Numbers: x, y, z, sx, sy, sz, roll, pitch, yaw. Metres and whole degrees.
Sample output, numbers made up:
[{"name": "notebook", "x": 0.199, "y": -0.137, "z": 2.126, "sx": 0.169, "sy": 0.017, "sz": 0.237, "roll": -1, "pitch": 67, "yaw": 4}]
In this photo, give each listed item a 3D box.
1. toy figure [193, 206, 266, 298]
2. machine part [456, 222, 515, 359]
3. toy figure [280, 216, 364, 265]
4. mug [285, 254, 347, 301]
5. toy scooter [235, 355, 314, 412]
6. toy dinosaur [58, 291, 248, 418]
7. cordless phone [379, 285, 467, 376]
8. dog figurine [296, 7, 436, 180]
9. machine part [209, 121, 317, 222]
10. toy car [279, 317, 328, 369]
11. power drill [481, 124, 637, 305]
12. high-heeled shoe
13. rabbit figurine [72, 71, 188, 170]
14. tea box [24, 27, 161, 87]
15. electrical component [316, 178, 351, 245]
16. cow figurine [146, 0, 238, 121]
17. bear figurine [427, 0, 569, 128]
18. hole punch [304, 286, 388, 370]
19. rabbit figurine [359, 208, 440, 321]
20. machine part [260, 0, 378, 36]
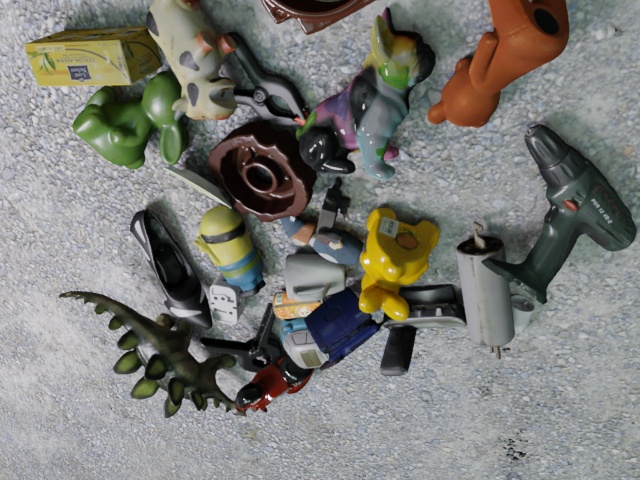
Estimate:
[{"name": "toy figure", "x": -0.156, "y": 0.020, "z": 0.989, "sx": 0.089, "sy": 0.082, "sz": 0.180, "roll": -23, "pitch": 109, "yaw": 17}, {"name": "machine part", "x": 0.273, "y": 0.085, "z": 0.884, "sx": 0.079, "sy": 0.079, "sz": 0.243, "roll": -7, "pitch": 109, "yaw": 21}, {"name": "toy figure", "x": -0.001, "y": -0.004, "z": 0.933, "sx": 0.154, "sy": 0.058, "sz": 0.064, "roll": 22, "pitch": 152, "yaw": 0}, {"name": "mug", "x": -0.006, "y": 0.068, "z": 0.963, "sx": 0.107, "sy": 0.110, "sz": 0.080, "roll": -5, "pitch": 115, "yaw": 4}, {"name": "toy scooter", "x": -0.097, "y": 0.311, "z": 1.133, "sx": 0.075, "sy": 0.184, "sz": 0.135, "roll": 52, "pitch": 152, "yaw": 25}, {"name": "toy dinosaur", "x": -0.320, "y": 0.235, "z": 1.111, "sx": 0.105, "sy": 0.199, "sz": 0.471, "roll": -33, "pitch": 110, "yaw": 29}, {"name": "cordless phone", "x": 0.174, "y": 0.162, "z": 0.917, "sx": 0.147, "sy": 0.184, "sz": 0.088, "roll": -6, "pitch": 116, "yaw": 21}, {"name": "dog figurine", "x": 0.060, "y": -0.207, "z": 0.757, "sx": 0.192, "sy": 0.108, "sz": 0.219, "roll": 9, "pitch": 121, "yaw": 15}, {"name": "machine part", "x": -0.092, "y": -0.110, "z": 0.880, "sx": 0.180, "sy": 0.056, "sz": 0.179, "roll": 15, "pitch": 136, "yaw": 15}, {"name": "toy car", "x": -0.010, "y": 0.201, "z": 1.052, "sx": 0.162, "sy": 0.103, "sz": 0.109, "roll": -8, "pitch": 121, "yaw": 24}, {"name": "power drill", "x": 0.329, "y": -0.024, "z": 0.781, "sx": 0.232, "sy": 0.086, "sz": 0.207, "roll": 33, "pitch": 94, "yaw": -15}, {"name": "high-heeled shoe", "x": -0.274, "y": 0.054, "z": 1.027, "sx": 0.249, "sy": 0.086, "sz": 0.145, "roll": 46, "pitch": 145, "yaw": 6}, {"name": "rabbit figurine", "x": -0.281, "y": -0.191, "z": 0.868, "sx": 0.170, "sy": 0.121, "sz": 0.159, "roll": -30, "pitch": 115, "yaw": 15}, {"name": "tea box", "x": -0.349, "y": -0.284, "z": 0.833, "sx": 0.170, "sy": 0.098, "sz": 0.068, "roll": 4, "pitch": 123, "yaw": 17}, {"name": "electrical component", "x": 0.024, "y": -0.042, "z": 0.884, "sx": 0.045, "sy": 0.102, "sz": 0.078, "roll": 17, "pitch": 136, "yaw": 1}, {"name": "cow figurine", "x": -0.186, "y": -0.259, "z": 0.781, "sx": 0.127, "sy": 0.085, "sz": 0.195, "roll": -34, "pitch": 85, "yaw": 38}, {"name": "bear figurine", "x": 0.221, "y": -0.235, "z": 0.697, "sx": 0.120, "sy": 0.132, "sz": 0.196, "roll": -1, "pitch": 163, "yaw": -22}, {"name": "hole punch", "x": 0.038, "y": 0.149, "z": 0.945, "sx": 0.142, "sy": 0.116, "sz": 0.092, "roll": -34, "pitch": 92, "yaw": -2}, {"name": "rabbit figurine", "x": 0.120, "y": 0.058, "z": 0.902, "sx": 0.122, "sy": 0.162, "sz": 0.173, "roll": 13, "pitch": 144, "yaw": -7}, {"name": "machine part", "x": 0.000, "y": -0.379, "z": 0.669, "sx": 0.201, "sy": 0.087, "sz": 0.201, "roll": -18, "pitch": 117, "yaw": 26}]
